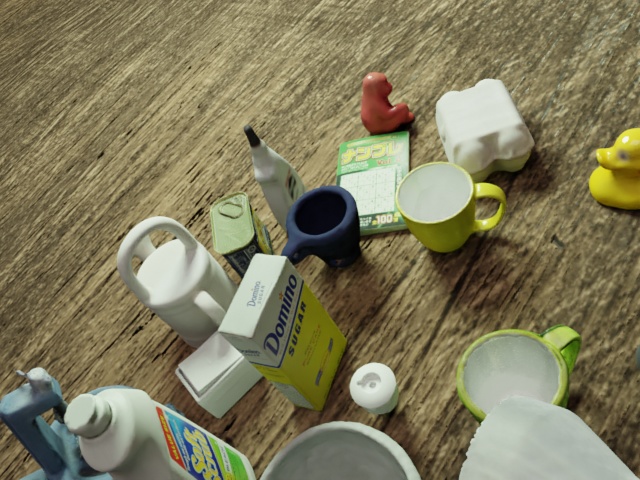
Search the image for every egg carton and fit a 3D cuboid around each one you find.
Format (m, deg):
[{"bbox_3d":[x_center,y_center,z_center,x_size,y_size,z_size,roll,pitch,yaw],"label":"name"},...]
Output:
[{"bbox_3d":[0.213,-0.147,0.761,0.107,0.150,0.070,-18,-41,11],"label":"egg carton"}]

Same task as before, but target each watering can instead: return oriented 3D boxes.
[{"bbox_3d":[-0.180,0.046,0.704,0.172,0.101,0.195,7,-33,29],"label":"watering can"}]

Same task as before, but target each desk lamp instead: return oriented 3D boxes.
[{"bbox_3d":[0.208,0.211,0.385,0.202,0.118,0.214,18,-27,34],"label":"desk lamp"}]

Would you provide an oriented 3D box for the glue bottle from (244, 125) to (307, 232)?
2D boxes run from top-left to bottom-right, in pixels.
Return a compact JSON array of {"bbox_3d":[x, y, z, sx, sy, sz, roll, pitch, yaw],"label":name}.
[{"bbox_3d":[-0.062,-0.088,0.769,0.037,0.078,0.174,-10,-39,18],"label":"glue bottle"}]

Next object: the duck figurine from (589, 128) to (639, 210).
[{"bbox_3d":[0.357,-0.087,0.638,0.104,0.077,0.086,-6,-38,20],"label":"duck figurine"}]

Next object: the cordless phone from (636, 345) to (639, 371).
[{"bbox_3d":[0.336,0.069,0.458,0.147,0.094,0.185,-32,-42,-1],"label":"cordless phone"}]

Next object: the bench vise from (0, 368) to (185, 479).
[{"bbox_3d":[-0.260,0.225,0.582,0.121,0.208,0.220,25,-22,37],"label":"bench vise"}]

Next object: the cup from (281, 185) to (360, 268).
[{"bbox_3d":[0.007,0.003,0.720,0.091,0.118,0.095,29,-20,38],"label":"cup"}]

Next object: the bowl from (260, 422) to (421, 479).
[{"bbox_3d":[0.023,0.260,0.524,0.167,0.167,0.075,0,-36,24],"label":"bowl"}]

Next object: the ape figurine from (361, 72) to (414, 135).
[{"bbox_3d":[0.090,-0.208,0.849,0.076,0.077,0.092,-24,-42,5],"label":"ape figurine"}]
